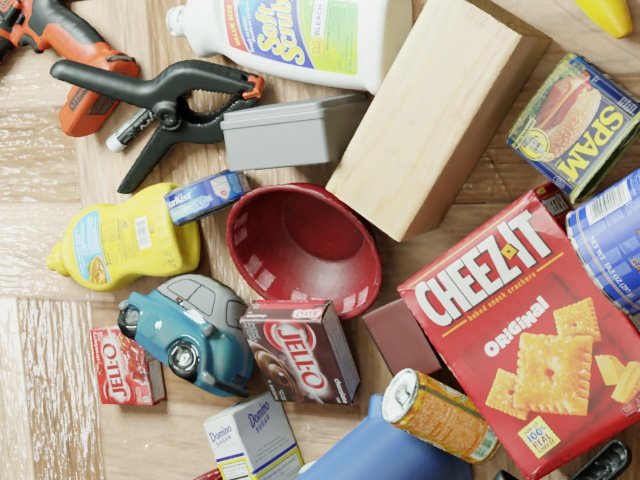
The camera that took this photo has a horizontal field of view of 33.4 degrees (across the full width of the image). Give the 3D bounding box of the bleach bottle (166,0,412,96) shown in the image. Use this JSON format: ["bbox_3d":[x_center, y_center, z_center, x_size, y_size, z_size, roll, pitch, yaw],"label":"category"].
[{"bbox_3d":[-0.038,-0.196,1.021,0.251,0.068,0.102,9,103,28],"label":"bleach bottle"}]

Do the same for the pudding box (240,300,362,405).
[{"bbox_3d":[-0.018,0.110,1.053,0.090,0.039,0.113,-1,128,28],"label":"pudding box"}]

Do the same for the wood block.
[{"bbox_3d":[0.103,-0.112,0.945,0.090,0.090,0.206,37,114,18],"label":"wood block"}]

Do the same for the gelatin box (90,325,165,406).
[{"bbox_3d":[-0.214,0.139,1.188,0.073,0.030,0.089,-3,97,28],"label":"gelatin box"}]

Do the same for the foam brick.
[{"bbox_3d":[0.086,0.091,1.012,0.051,0.052,0.078,-31,85,28],"label":"foam brick"}]

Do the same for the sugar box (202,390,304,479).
[{"bbox_3d":[-0.052,0.250,1.089,0.048,0.093,0.176,-24,87,29],"label":"sugar box"}]

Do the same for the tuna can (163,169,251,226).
[{"bbox_3d":[-0.112,-0.044,1.071,0.086,0.086,0.034,-21,91,29],"label":"tuna can"}]

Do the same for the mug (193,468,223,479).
[{"bbox_3d":[-0.126,0.303,1.147,0.081,0.093,0.117,61,149,0],"label":"mug"}]

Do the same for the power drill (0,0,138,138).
[{"bbox_3d":[-0.298,-0.201,1.155,0.188,0.057,0.185,48,116,12],"label":"power drill"}]

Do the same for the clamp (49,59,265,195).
[{"bbox_3d":[-0.159,-0.138,1.076,0.210,0.036,0.164,-18,125,22],"label":"clamp"}]

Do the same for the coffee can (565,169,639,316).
[{"bbox_3d":[0.286,-0.016,0.861,0.140,0.102,0.103,-36,82,28],"label":"coffee can"}]

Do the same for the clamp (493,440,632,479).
[{"bbox_3d":[0.196,0.236,0.935,0.120,0.039,0.171,-3,135,-9],"label":"clamp"}]

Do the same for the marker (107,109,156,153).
[{"bbox_3d":[-0.182,-0.134,1.129,0.121,0.020,0.020,-38,81,27],"label":"marker"}]

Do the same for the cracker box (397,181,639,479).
[{"bbox_3d":[0.195,0.082,0.943,0.164,0.072,0.214,-39,80,27],"label":"cracker box"}]

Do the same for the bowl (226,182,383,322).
[{"bbox_3d":[-0.007,0.001,1.023,0.162,0.055,0.162,15,131,17],"label":"bowl"}]

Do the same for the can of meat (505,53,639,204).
[{"bbox_3d":[0.220,-0.096,0.908,0.084,0.057,0.102,43,114,17],"label":"can of meat"}]

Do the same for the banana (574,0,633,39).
[{"bbox_3d":[0.184,-0.237,0.915,0.198,0.037,0.070,27,129,22],"label":"banana"}]

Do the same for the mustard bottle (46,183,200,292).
[{"bbox_3d":[-0.221,0.006,1.151,0.192,0.058,0.096,-14,84,29],"label":"mustard bottle"}]

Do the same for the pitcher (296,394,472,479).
[{"bbox_3d":[0.038,0.255,0.958,0.149,0.242,0.145,34,114,19],"label":"pitcher"}]
